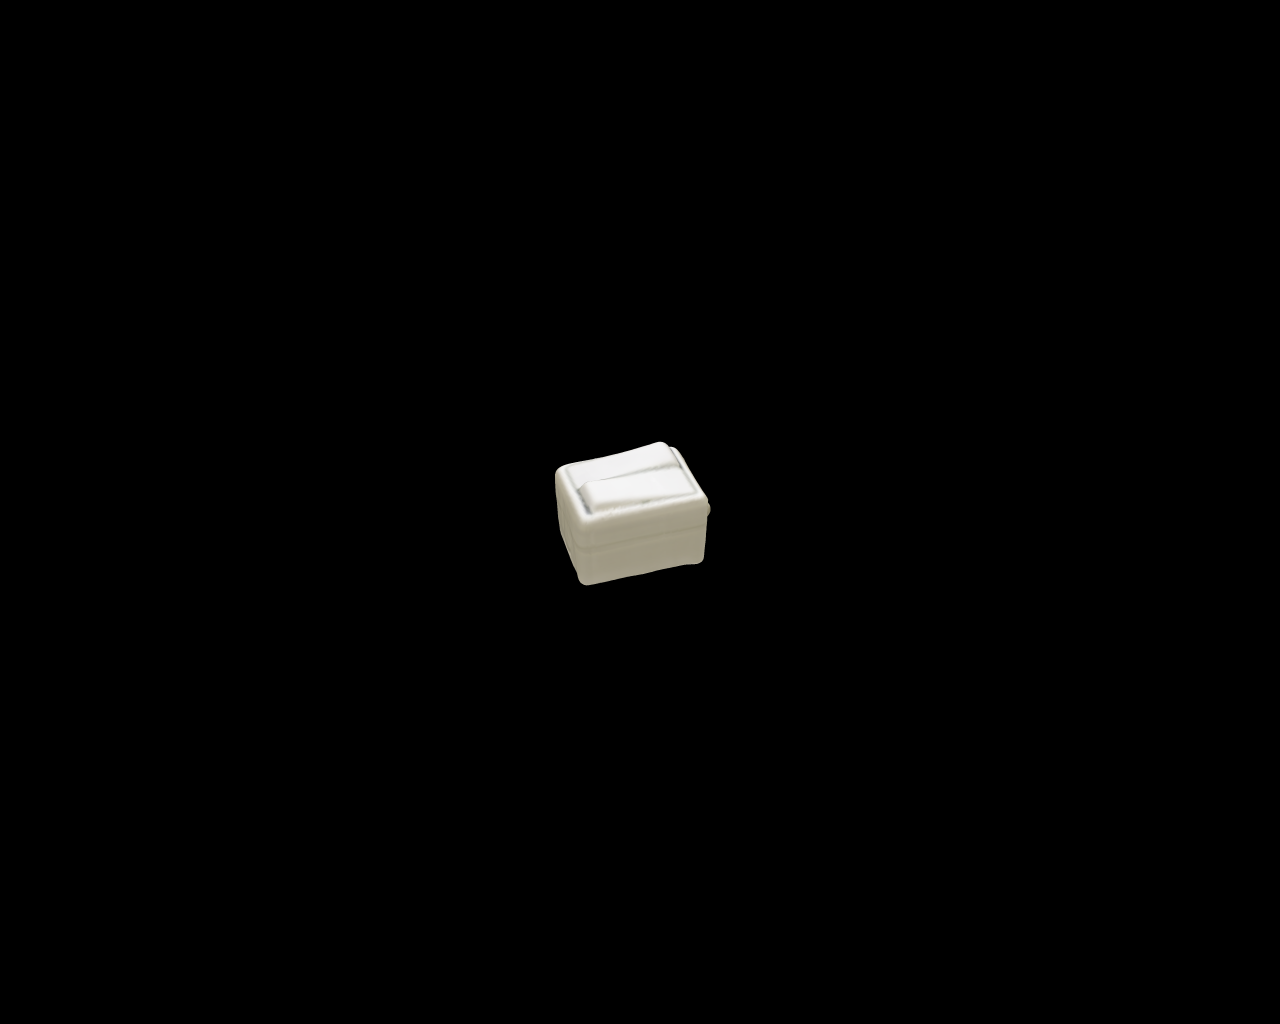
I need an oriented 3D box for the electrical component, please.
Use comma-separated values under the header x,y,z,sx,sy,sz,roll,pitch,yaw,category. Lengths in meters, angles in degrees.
x,y,z,sx,sy,sz,roll,pitch,yaw,category
0.001,-0.003,0.650,0.096,0.061,0.062,-11,39,-13,electrical component
